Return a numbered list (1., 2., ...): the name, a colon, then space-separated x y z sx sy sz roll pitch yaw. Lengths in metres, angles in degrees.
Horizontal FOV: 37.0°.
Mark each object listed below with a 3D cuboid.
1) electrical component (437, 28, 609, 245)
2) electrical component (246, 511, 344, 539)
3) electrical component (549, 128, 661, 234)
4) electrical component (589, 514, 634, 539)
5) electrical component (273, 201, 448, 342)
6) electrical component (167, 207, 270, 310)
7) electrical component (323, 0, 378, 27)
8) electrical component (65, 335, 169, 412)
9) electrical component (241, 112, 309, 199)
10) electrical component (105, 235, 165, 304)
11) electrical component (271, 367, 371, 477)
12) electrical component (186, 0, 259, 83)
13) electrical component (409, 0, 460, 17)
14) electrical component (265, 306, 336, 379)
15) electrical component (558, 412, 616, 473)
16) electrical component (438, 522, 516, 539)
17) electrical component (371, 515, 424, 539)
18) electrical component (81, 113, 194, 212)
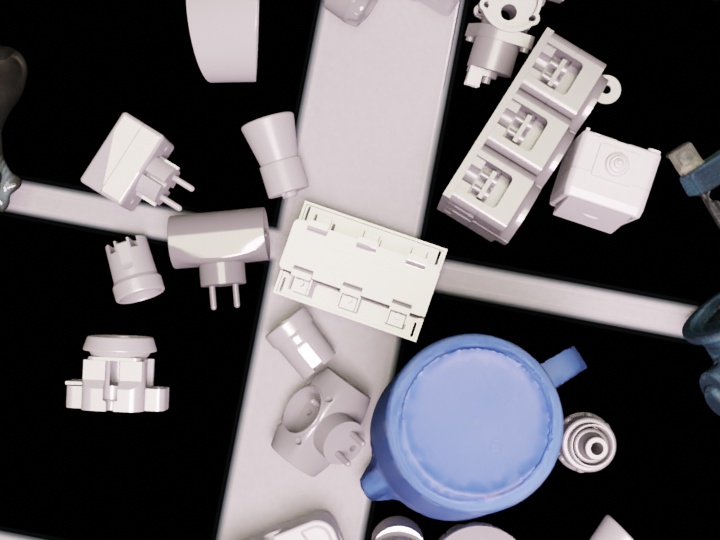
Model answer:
1. electrical component: 0.128 -0.100 0.844 0.062 0.089 0.150 32 87 3
2. electrical component: -0.058 0.229 0.840 0.095 0.059 0.053 -22 86 -1
3. electrical component: 0.189 -0.067 0.837 0.062 0.096 0.061 19 88 2
4. electrical component: 0.190 0.227 0.843 0.055 0.045 0.045 -43 86 -2
5. electrical component: 0.000 0.000 0.853 0.121 0.063 0.078 19 86 2
6. electrical component: -0.111 -0.008 0.865 0.077 0.043 0.079 -5 86 1
7. electrical component: -0.017 -0.232 0.879 0.062 0.043 0.043 36 87 4
8. electrical component: -0.192 0.081 0.854 0.078 0.058 0.057 2 89 1
9. electrical component: -0.066 -0.091 0.872 0.044 0.044 0.065 -17 91 0
10. electrical component: -0.183 0.000 0.869 0.040 0.040 0.046 -18 80 0
11. electrical component: -0.022 0.126 0.840 0.044 0.079 0.077 38 87 -37
12. electrical component: -0.100 -0.197 0.851 0.064 0.099 0.099 -6 86 7
13. electrical component: 0.021 -0.301 0.874 0.186 0.060 0.105 32 87 3
14. electrical component: -0.047 0.059 0.862 0.040 0.040 0.046 -39 92 -2
15. electrical component: 0.179 0.136 0.840 0.048 0.062 0.048 0 86 1
16. electrical component: 0.092 0.237 0.841 0.080 0.051 0.080 0 86 1
17. electrical component: 0.030 0.217 0.828 0.043 0.081 0.043 0 86 1
18. electrical component: -0.171 -0.077 0.869 0.077 0.047 0.065 32 87 3
